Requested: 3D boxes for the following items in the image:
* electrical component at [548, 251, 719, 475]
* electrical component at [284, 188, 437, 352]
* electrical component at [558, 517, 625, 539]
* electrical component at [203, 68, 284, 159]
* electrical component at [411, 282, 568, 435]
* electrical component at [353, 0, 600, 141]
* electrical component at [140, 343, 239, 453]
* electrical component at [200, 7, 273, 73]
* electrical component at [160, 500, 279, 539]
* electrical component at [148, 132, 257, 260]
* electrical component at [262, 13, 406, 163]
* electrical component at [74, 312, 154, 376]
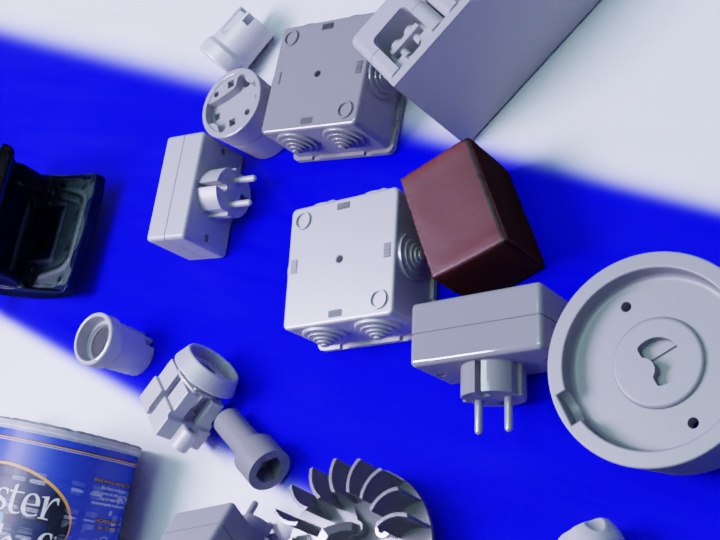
[{"bbox_3d":[0.157,0.051,0.541,0.108,0.060,0.108,-15,63,32],"label":"electrical component"},{"bbox_3d":[0.000,0.000,0.686,0.100,0.048,0.099,-10,66,33],"label":"electrical component"},{"bbox_3d":[0.125,0.158,0.538,0.035,0.035,0.061,-36,57,20],"label":"electrical component"},{"bbox_3d":[-0.080,-0.113,0.793,0.055,0.047,0.055,-15,63,32],"label":"electrical component"},{"bbox_3d":[0.076,0.055,0.608,0.083,0.047,0.075,-12,65,33],"label":"electrical component"},{"bbox_3d":[0.079,-0.166,0.669,0.150,0.089,0.061,-47,51,11],"label":"electrical component"},{"bbox_3d":[-0.116,0.084,0.739,0.055,0.048,0.066,-53,38,10],"label":"electrical component"},{"bbox_3d":[-0.095,-0.176,0.837,0.046,0.040,0.040,-49,50,2],"label":"electrical component"},{"bbox_3d":[-0.074,0.175,0.660,0.047,0.083,0.075,-18,24,30],"label":"electrical component"},{"bbox_3d":[-0.106,-0.055,0.789,0.076,0.047,0.083,-4,70,36],"label":"electrical component"},{"bbox_3d":[-0.016,-0.127,0.751,0.100,0.048,0.099,-1,71,37],"label":"electrical component"},{"bbox_3d":[-0.182,0.057,0.800,0.040,0.046,0.040,-15,63,32],"label":"electrical component"}]
